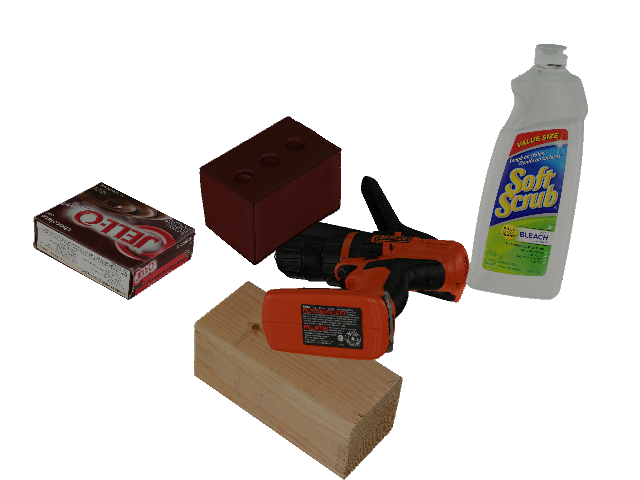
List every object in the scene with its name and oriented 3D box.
[{"bbox_3d":[0.074,0.007,1.240,0.164,0.036,0.210,-25,53,-40],"label":"clamp"},{"bbox_3d":[0.020,0.038,0.918,0.185,0.057,0.187,1,19,22],"label":"power drill"},{"bbox_3d":[0.208,-0.070,1.070,0.103,0.251,0.068,8,20,15],"label":"bleach bottle"},{"bbox_3d":[-0.027,0.143,1.122,0.206,0.090,0.090,31,48,25],"label":"wood block"},{"bbox_3d":[-0.031,-0.033,0.685,0.078,0.051,0.053,-35,54,-30],"label":"foam brick"},{"bbox_3d":[-0.182,-0.001,0.943,0.114,0.039,0.089,24,33,21],"label":"pudding box"}]
